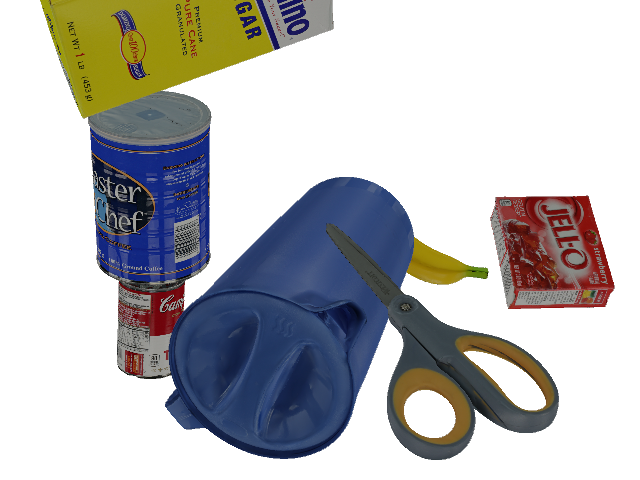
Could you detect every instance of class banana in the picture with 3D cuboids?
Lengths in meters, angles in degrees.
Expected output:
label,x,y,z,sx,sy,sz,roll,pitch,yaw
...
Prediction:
label,x,y,z,sx,sy,sz,roll,pitch,yaw
banana,0.100,0.006,1.185,0.069,0.037,0.198,2,24,-33

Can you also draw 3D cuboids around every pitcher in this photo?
label,x,y,z,sx,sy,sz,roll,pitch,yaw
pitcher,-0.015,0.048,0.812,0.149,0.145,0.242,11,28,14

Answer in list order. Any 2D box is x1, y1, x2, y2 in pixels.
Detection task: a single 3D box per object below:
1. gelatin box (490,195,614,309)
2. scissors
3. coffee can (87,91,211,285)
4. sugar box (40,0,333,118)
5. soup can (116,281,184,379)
label,x,y,z,sx,sy,sz,roll,pitch,yaw
gelatin box,0.169,0.007,0.788,0.073,0.089,0.030,-1,-38,-4
scissors,0.039,0.054,0.596,0.096,0.016,0.202,-33,46,-29
coffee can,-0.146,-0.046,0.928,0.103,0.140,0.103,2,30,-2
sugar box,-0.077,-0.146,0.654,0.176,0.048,0.093,-21,-35,-13
soup can,-0.175,0.082,1.095,0.068,0.102,0.068,5,21,-2
